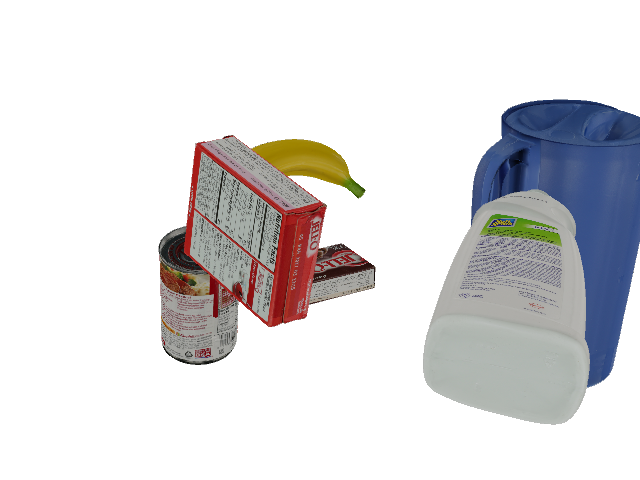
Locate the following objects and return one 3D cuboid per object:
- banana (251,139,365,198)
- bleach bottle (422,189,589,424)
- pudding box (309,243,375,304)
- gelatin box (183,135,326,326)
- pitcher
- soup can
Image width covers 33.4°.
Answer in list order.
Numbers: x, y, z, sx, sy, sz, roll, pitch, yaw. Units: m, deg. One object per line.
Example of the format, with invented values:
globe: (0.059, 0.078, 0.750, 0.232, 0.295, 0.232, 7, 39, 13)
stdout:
banana: (-0.033, -0.073, 1.082, 0.197, 0.037, 0.070, -6, 48, -45)
bleach bottle: (0.143, 0.026, 0.742, 0.103, 0.068, 0.250, 12, 28, 13)
pudding box: (0.006, 0.045, 1.459, 0.113, 0.039, 0.090, -15, 27, -26)
gelatin box: (-0.038, -0.006, 0.590, 0.030, 0.073, 0.089, -17, 40, -37)
pitcher: (0.208, 0.007, 0.935, 0.149, 0.243, 0.145, 6, 24, 11)
soup can: (-0.103, 0.047, 0.914, 0.068, 0.102, 0.068, 3, 35, -2)
